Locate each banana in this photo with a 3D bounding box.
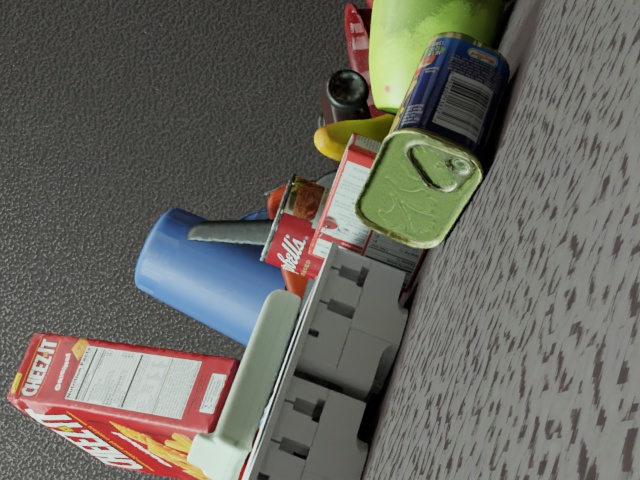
[{"bbox_3d":[0.063,-0.099,0.823,0.037,0.069,0.197,-16,22,46],"label":"banana"}]

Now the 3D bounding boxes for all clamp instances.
[{"bbox_3d":[-0.006,0.001,0.850,0.210,0.164,0.036,-44,-16,20],"label":"clamp"}]

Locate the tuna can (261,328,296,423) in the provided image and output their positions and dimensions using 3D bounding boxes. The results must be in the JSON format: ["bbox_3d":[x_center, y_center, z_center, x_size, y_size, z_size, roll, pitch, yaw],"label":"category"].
[{"bbox_3d":[-0.016,0.107,0.796,0.086,0.086,0.034,-70,3,-48],"label":"tuna can"}]

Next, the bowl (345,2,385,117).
[{"bbox_3d":[0.069,-0.141,0.962,0.162,0.055,0.162,165,90,-87],"label":"bowl"}]

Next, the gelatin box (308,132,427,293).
[{"bbox_3d":[0.040,-0.017,0.705,0.030,0.073,0.089,-70,0,-58],"label":"gelatin box"}]

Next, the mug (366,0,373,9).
[{"bbox_3d":[0.093,-0.217,0.897,0.093,0.117,0.081,67,-152,-44],"label":"mug"}]

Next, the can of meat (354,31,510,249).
[{"bbox_3d":[0.067,-0.058,0.621,0.102,0.057,0.084,113,180,-58],"label":"can of meat"}]

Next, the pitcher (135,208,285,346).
[{"bbox_3d":[-0.085,0.046,1.259,0.145,0.243,0.149,109,-173,-49],"label":"pitcher"}]

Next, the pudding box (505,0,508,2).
[{"bbox_3d":[0.106,-0.232,0.794,0.114,0.039,0.090,25,95,48],"label":"pudding box"}]

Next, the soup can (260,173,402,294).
[{"bbox_3d":[0.016,0.001,0.774,0.068,0.102,0.068,-163,93,-88],"label":"soup can"}]

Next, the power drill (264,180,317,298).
[{"bbox_3d":[-0.009,0.027,0.973,0.188,0.057,0.184,115,141,-83],"label":"power drill"}]

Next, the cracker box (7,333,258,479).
[{"bbox_3d":[-0.130,0.153,0.905,0.164,0.214,0.072,53,-131,-49],"label":"cracker box"}]
